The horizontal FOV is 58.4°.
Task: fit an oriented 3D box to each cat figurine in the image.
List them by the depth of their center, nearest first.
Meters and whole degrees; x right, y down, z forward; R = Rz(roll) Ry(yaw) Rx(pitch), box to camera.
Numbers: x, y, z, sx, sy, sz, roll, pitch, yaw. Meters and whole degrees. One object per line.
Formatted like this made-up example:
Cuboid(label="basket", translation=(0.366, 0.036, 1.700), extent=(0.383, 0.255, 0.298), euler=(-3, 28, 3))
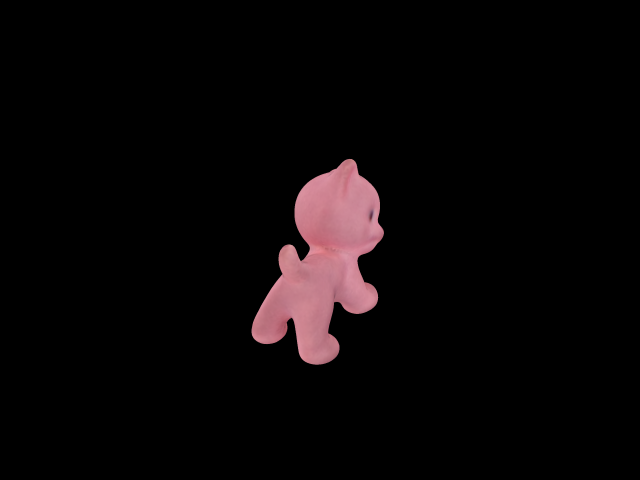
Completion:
Cuboid(label="cat figurine", translation=(0.004, 0.001, 0.400), extent=(0.067, 0.118, 0.128), euler=(13, 32, 23))
